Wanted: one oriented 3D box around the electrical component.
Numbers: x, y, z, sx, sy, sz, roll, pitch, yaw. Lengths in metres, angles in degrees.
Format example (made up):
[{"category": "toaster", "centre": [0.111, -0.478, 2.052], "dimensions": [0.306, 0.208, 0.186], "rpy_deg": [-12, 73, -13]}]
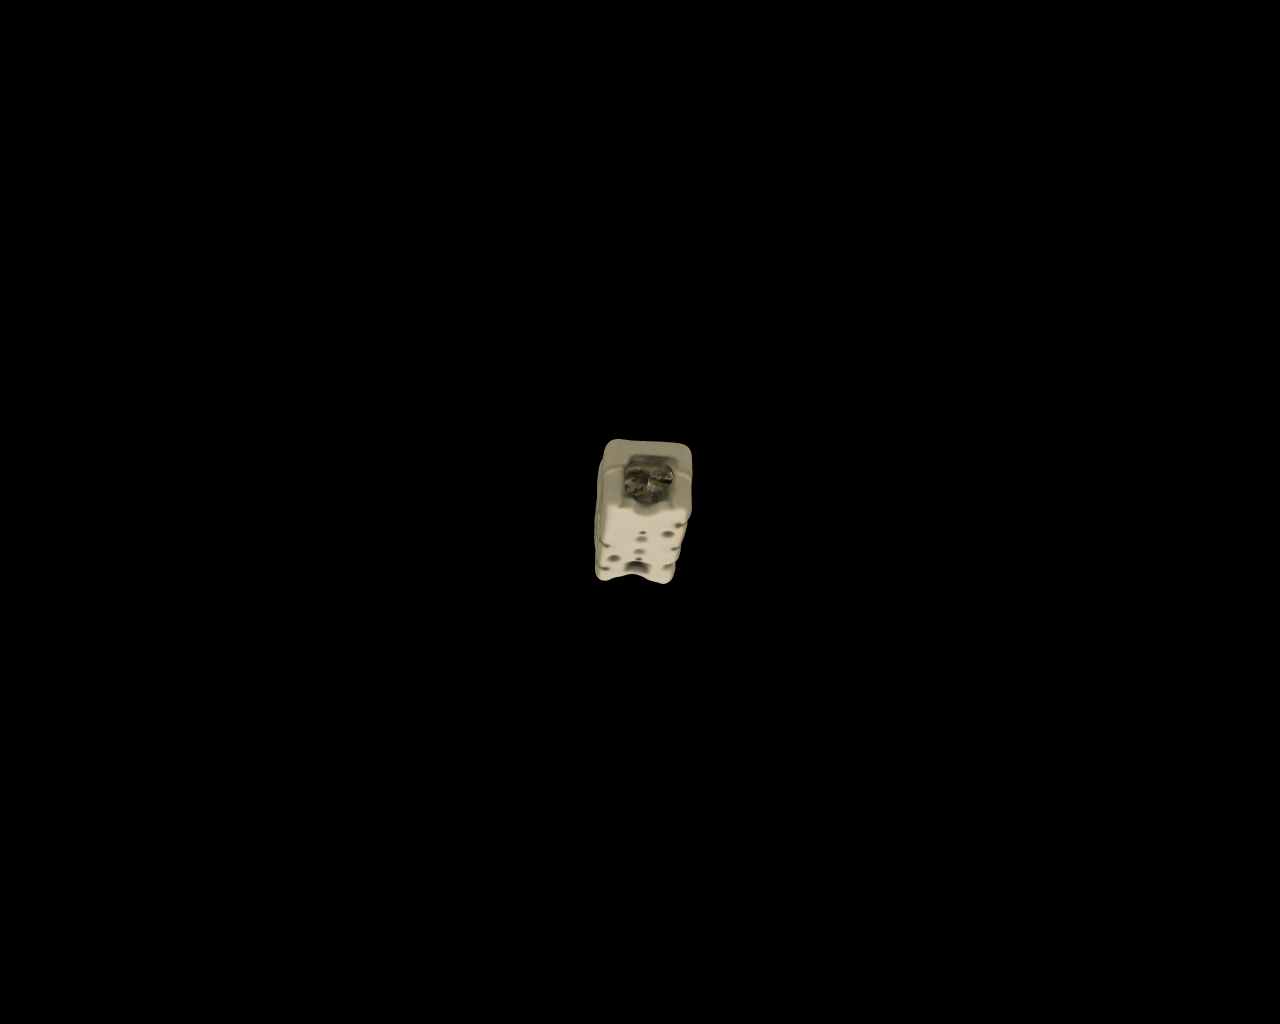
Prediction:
[{"category": "electrical component", "centre": [0.001, -0.003, 0.650], "dimensions": [0.050, 0.056, 0.089], "rpy_deg": [3, -33, -5]}]
